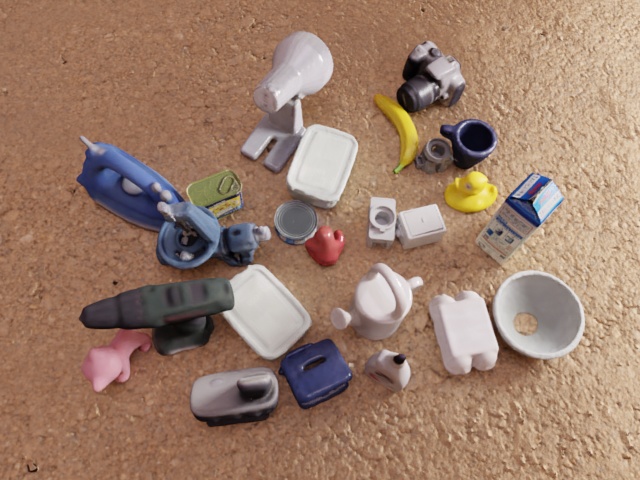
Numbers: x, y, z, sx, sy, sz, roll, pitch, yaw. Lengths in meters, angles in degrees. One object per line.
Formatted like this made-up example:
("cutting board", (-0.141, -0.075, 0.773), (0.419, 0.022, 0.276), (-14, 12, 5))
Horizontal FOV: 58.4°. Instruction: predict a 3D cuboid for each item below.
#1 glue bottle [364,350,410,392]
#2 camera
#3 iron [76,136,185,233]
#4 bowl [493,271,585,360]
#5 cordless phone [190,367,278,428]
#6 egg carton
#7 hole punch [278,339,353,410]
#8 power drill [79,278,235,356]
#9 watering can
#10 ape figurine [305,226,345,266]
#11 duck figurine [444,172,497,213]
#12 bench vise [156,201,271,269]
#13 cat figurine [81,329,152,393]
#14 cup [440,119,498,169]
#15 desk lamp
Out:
("glue bottle", (0.120, 0.212, 0.959), (0.078, 0.037, 0.173), (28, -22, 9))
("camera", (0.227, -0.352, 1.249), (0.137, 0.143, 0.101), (-33, -18, -16))
("iron", (-0.342, -0.104, 1.083), (0.258, 0.119, 0.141), (30, -22, 9))
("bowl", (0.392, 0.145, 1.059), (0.167, 0.167, 0.075), (0, -23, -4))
("cordless phone", (-0.141, 0.242, 0.923), (0.147, 0.094, 0.185), (-10, -23, -7))
("egg carton", (0.261, 0.168, 1.044), (0.107, 0.150, 0.069), (-9, -22, -7))
("hole punch", (-0.010, 0.227, 0.989), (0.109, 0.101, 0.091), (-24, -20, -13))
("power drill", (-0.253, 0.128, 0.952), (0.230, 0.075, 0.208), (-15, -22, -9))
("watering can", (0.103, 0.108, 0.992), (0.100, 0.173, 0.194), (38, -20, 13))
("ape figurine", (0.010, 0.004, 1.086), (0.078, 0.076, 0.092), (1, -24, -3))
("duck figurine", (0.311, -0.105, 1.156), (0.104, 0.077, 0.086), (2, -24, -3))
("bench vise", (-0.200, -0.025, 1.016), (0.207, 0.121, 0.220), (-21, -21, -12))
("cat figurine", (-0.351, 0.193, 0.967), (0.067, 0.128, 0.118), (25, -23, 8))
("cup", (0.297, -0.194, 1.188), (0.117, 0.092, 0.095), (20, -23, 5))
("desk lamp", (-0.069, -0.276, 1.136), (0.118, 0.203, 0.213), (28, -22, 9))
